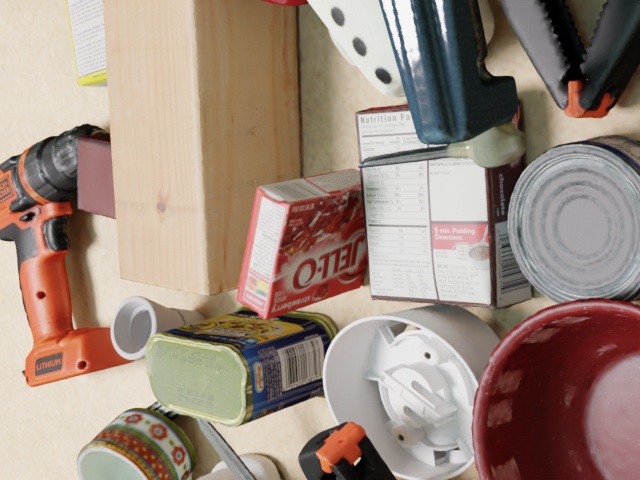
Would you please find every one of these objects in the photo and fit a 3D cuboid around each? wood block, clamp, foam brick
[{"bbox_3d":[-0.074,-0.078,0.678,0.091,0.090,0.206,8,103,42],"label":"wood block"},{"bbox_3d":[0.133,-0.164,0.498,0.165,0.036,0.210,-6,91,45],"label":"clamp"},{"bbox_3d":[-0.123,-0.048,0.740,0.053,0.078,0.051,13,109,43],"label":"foam brick"},{"bbox_3d":[0.019,0.157,0.630,0.120,0.039,0.171,22,144,39],"label":"clamp"}]

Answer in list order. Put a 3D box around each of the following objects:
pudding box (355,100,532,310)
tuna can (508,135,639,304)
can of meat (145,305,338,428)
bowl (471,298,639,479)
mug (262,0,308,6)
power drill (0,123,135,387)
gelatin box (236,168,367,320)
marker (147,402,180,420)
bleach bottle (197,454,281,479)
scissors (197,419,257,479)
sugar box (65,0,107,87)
[{"bbox_3d":[0.067,-0.021,0.591,0.090,0.039,0.113,2,98,44],"label":"pudding box"},{"bbox_3d":[0.137,-0.008,0.529,0.086,0.033,0.086,11,106,42],"label":"tuna can"},{"bbox_3d":[-0.051,0.080,0.692,0.102,0.083,0.057,4,101,43],"label":"can of meat"},{"bbox_3d":[0.155,0.103,0.519,0.162,0.055,0.162,11,106,42],"label":"bowl"},{"bbox_3d":[-0.024,-0.188,0.581,0.117,0.093,0.081,34,161,4],"label":"mug"},{"bbox_3d":[-0.202,0.015,0.844,0.185,0.057,0.187,-21,81,47],"label":"power drill"},{"bbox_3d":[-0.004,0.001,0.627,0.030,0.089,0.073,29,117,34],"label":"gelatin box"},{"bbox_3d":[-0.101,0.117,0.793,0.121,0.020,0.020,-35,74,42],"label":"marker"},{"bbox_3d":[-0.124,0.220,0.674,0.068,0.250,0.102,-19,86,44],"label":"bleach bottle"},{"bbox_3d":[-0.022,0.208,0.705,0.202,0.016,0.096,43,139,14],"label":"scissors"},{"bbox_3d":[-0.143,-0.201,0.750,0.094,0.048,0.176,-5,91,43],"label":"sugar box"}]
